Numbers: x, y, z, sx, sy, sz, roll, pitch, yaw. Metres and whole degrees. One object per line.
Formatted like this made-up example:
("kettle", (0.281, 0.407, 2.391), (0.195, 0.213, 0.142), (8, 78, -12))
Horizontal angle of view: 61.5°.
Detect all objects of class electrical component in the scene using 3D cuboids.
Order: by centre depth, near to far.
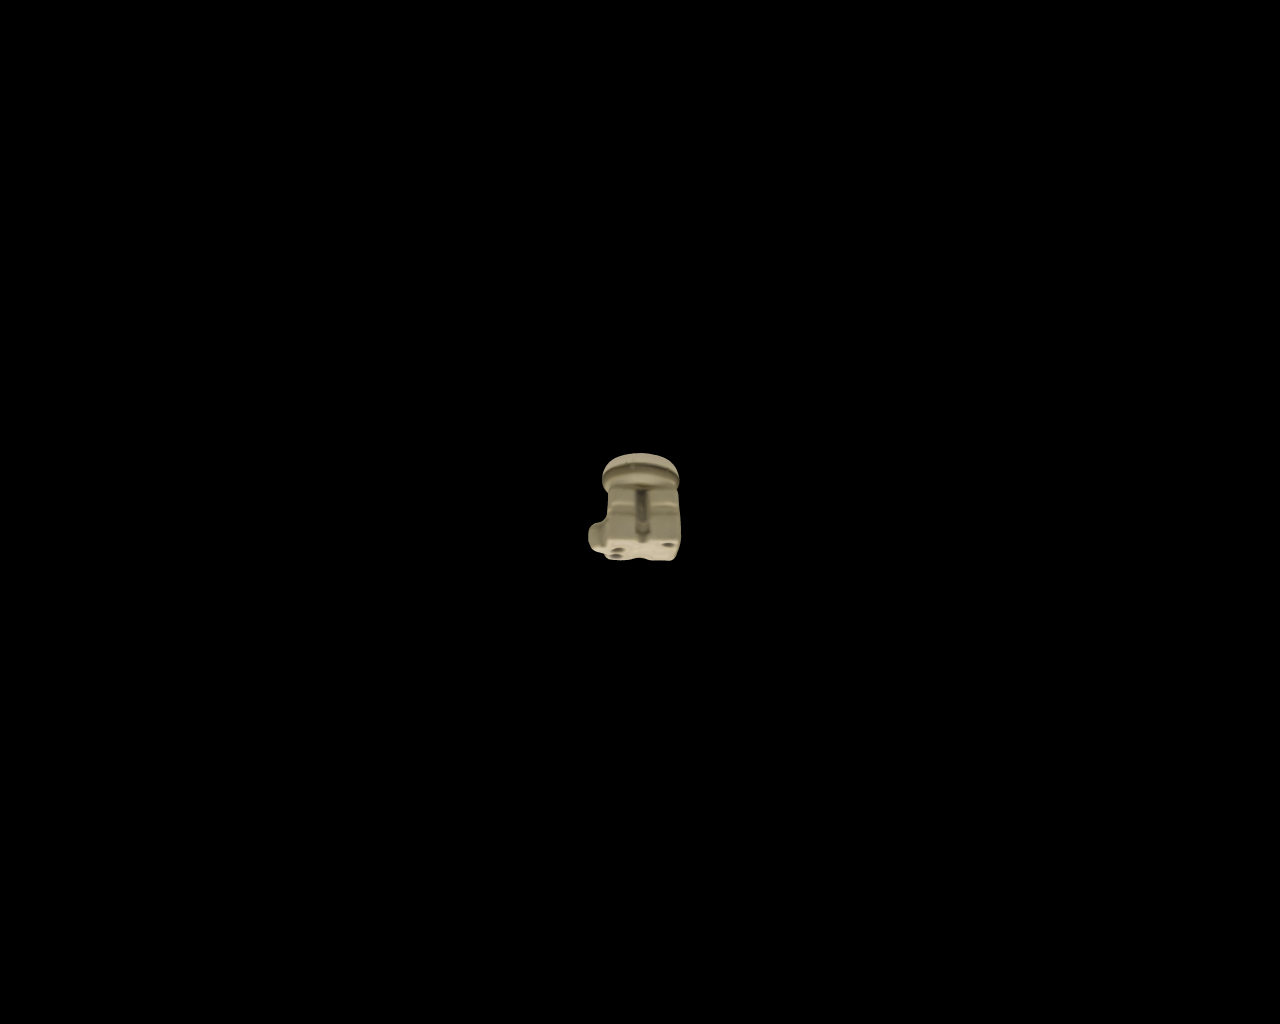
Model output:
("electrical component", (0.001, -0.003, 0.650), (0.066, 0.055, 0.048), (2, -24, -5))
